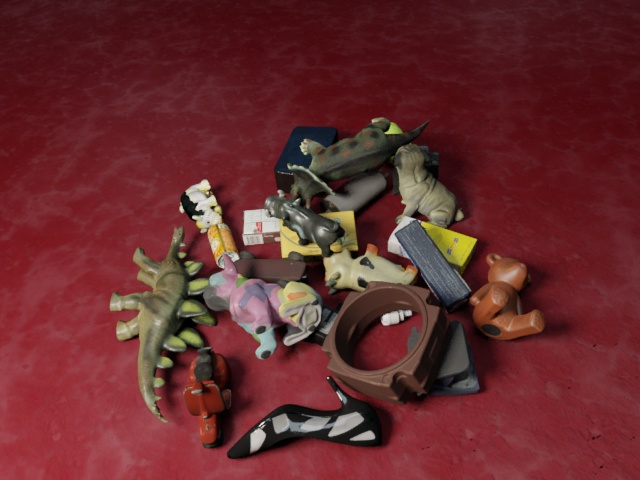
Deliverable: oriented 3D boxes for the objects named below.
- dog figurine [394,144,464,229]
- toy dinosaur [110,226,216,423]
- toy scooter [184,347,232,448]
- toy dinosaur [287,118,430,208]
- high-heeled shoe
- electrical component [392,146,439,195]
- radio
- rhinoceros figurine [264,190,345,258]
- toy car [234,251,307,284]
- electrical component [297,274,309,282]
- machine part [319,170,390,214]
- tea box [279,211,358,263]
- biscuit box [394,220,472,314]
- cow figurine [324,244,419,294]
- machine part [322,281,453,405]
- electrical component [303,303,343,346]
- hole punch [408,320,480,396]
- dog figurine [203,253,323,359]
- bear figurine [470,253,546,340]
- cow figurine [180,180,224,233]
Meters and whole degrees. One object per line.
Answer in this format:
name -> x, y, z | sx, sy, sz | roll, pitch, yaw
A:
dog figurine -> 0.254, -0.126, 1.243 | 0.172, 0.190, 0.121 | 3, 46, 7
toy dinosaur -> -0.316, 0.145, 1.090 | 0.199, 0.104, 0.471 | 1, 48, 3
toy scooter -> -0.199, 0.256, 0.942 | 0.075, 0.135, 0.184 | -10, 44, -1
toy dinosaur -> 0.081, -0.191, 1.241 | 0.405, 0.131, 0.192 | -24, 29, 6
high-heeled shoe -> -0.022, 0.340, 0.908 | 0.249, 0.086, 0.145 | -34, 81, -3
electrical component -> 0.236, -0.172, 1.331 | 0.115, 0.134, 0.058 | 0, 44, 9
radio -> -0.034, -0.217, 1.448 | 0.131, 0.073, 0.230 | 6, 44, 13
rhinoceros figurine -> -0.038, -0.037, 1.125 | 0.191, 0.112, 0.073 | 29, 80, 31
toy car -> -0.114, 0.070, 1.150 | 0.202, 0.053, 0.089 | -1, 50, 32
electrical component -> -0.075, 0.082, 1.184 | 0.094, 0.021, 0.063 | -15, 45, -8
machine part -> 0.083, -0.110, 1.324 | 0.079, 0.079, 0.243 | 33, 57, 32
tea box -> -0.002, -0.004, 1.210 | 0.170, 0.068, 0.098 | -7, 72, 1
biscuit box -> 0.234, 0.052, 1.119 | 0.063, 0.059, 0.203 | -33, 61, 4
cow figurine -> 0.095, 0.077, 1.124 | 0.195, 0.085, 0.127 | 27, 72, 16
machine part -> 0.119, 0.177, 0.968 | 0.202, 0.087, 0.201 | 5, 55, 41
electrical component -> 0.024, 0.164, 1.075 | 0.075, 0.047, 0.119 | 24, 53, 27
hole punch -> 0.226, 0.223, 0.982 | 0.116, 0.092, 0.142 | -20, 43, 22
dog figurine -> -0.118, 0.106, 1.046 | 0.191, 0.108, 0.219 | -26, 47, -17
bear figurine -> 0.376, 0.098, 1.056 | 0.120, 0.132, 0.196 | 35, 57, 1
cow figurine -> -0.295, -0.073, 1.330 | 0.098, 0.068, 0.167 | -23, 44, -9
